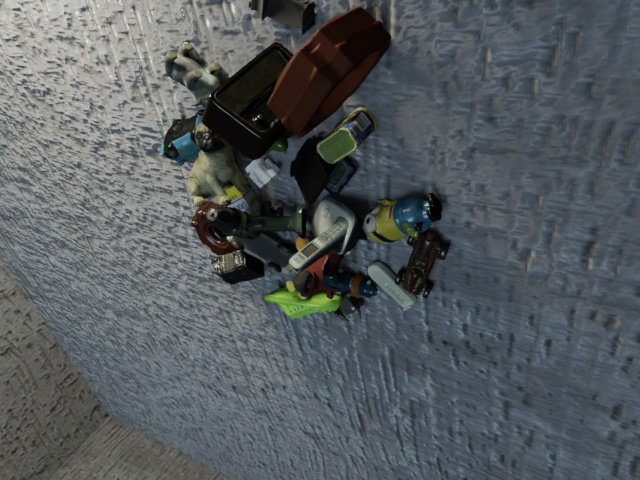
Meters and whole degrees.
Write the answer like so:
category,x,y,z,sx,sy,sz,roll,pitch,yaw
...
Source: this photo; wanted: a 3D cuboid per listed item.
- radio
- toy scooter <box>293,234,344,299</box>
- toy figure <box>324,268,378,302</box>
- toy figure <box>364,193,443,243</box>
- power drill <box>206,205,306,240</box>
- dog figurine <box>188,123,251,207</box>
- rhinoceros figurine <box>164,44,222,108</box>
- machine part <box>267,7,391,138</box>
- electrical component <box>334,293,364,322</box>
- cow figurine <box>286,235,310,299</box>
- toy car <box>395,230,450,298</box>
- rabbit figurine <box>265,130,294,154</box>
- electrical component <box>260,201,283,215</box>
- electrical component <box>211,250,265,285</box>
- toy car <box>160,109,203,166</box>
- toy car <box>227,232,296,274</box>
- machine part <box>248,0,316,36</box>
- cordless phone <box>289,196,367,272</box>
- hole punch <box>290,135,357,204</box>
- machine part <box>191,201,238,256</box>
category,x,y,z,sx,sy,sz,roll,pitch,yaw
radio,-0.104,-0.263,1.014,0.131,0.229,0.073,39,144,-4
toy scooter,0.011,0.069,1.293,0.075,0.184,0.135,5,150,41
toy figure,0.077,0.108,1.351,0.155,0.058,0.064,12,139,24
toy figure,0.172,-0.041,1.119,0.180,0.082,0.089,-14,115,42
power drill,-0.137,-0.040,1.262,0.207,0.086,0.232,-6,172,5
dog figurine,-0.262,-0.186,1.241,0.173,0.121,0.190,-1,120,26
rhinoceros figurine,-0.268,-0.343,1.190,0.190,0.073,0.112,40,139,1
machine part,0.014,-0.285,0.919,0.087,0.201,0.201,44,141,-1
electrical component,0.074,0.174,1.422,0.102,0.045,0.078,-21,113,47
cow figurine,-0.027,0.058,1.372,0.068,0.098,0.167,24,119,27
toy car,0.222,0.059,1.195,0.089,0.053,0.202,25,137,13
rabbit figurine,-0.126,-0.250,1.160,0.159,0.121,0.170,18,154,15
electrical component,-0.124,-0.058,1.382,0.063,0.021,0.094,30,139,12
electrical component,-0.223,0.079,1.508,0.115,0.058,0.134,-14,156,22
toy car,-0.302,-0.240,1.304,0.162,0.109,0.102,-17,140,28
toy car,-0.152,0.018,1.422,0.202,0.073,0.056,31,-177,2
machine part,-0.071,-0.430,0.983,0.139,0.039,0.084,33,135,12
cordless phone,-0.003,-0.004,1.187,0.147,0.184,0.088,39,160,50
hole punch,0.006,-0.152,1.157,0.116,0.092,0.142,64,148,18
machine part,-0.277,-0.025,1.507,0.180,0.056,0.179,21,138,20
